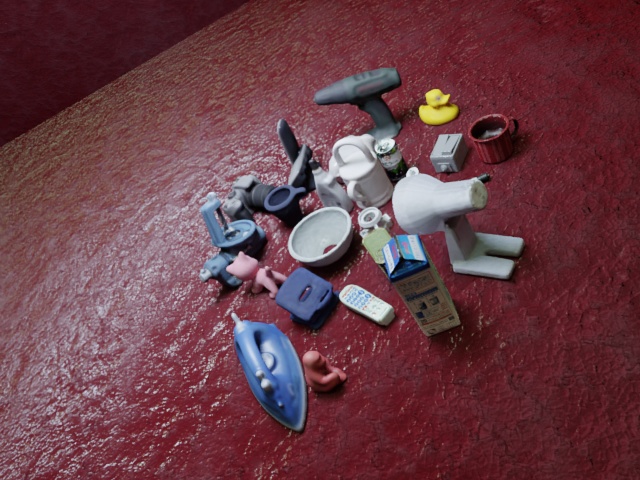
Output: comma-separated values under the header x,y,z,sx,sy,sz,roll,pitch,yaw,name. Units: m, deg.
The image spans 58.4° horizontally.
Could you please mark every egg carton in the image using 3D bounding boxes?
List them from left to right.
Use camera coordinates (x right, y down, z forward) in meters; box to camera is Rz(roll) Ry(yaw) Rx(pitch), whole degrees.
x,y,z,sx,sy,sz,roll,pitch,yaw,name
0.091,-0.220,1.538,0.107,0.070,0.150,3,53,37,egg carton

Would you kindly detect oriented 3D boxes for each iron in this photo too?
x,y,z,sx,sy,sz,roll,pitch,yaw,name
-0.110,0.255,1.145,0.118,0.142,0.257,-36,39,-1,iron

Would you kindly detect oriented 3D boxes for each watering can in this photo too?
x,y,z,sx,sy,sz,roll,pitch,yaw,name
0.098,-0.178,1.392,0.100,0.195,0.172,-20,42,18,watering can

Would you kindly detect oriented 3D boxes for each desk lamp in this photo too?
x,y,z,sx,sy,sz,roll,pitch,yaw,name
0.267,-0.037,1.117,0.202,0.214,0.118,7,55,39,desk lamp

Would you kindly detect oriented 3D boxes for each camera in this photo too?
x,y,z,sx,sy,sz,roll,pitch,yaw,name
-0.188,-0.119,1.607,0.136,0.101,0.143,9,56,40,camera

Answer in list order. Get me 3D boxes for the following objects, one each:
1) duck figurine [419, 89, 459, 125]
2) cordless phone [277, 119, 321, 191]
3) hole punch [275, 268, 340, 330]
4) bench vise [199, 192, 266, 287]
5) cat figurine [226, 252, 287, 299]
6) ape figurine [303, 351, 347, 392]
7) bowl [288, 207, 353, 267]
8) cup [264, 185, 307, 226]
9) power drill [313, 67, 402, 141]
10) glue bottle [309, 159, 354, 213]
x,y,z,sx,sy,sz,roll,pitch,yaw,name
0.306,-0.358,1.513,0.104,0.086,0.077,2,52,36,duck figurine
-0.081,-0.228,1.575,0.094,0.186,0.147,-16,43,22,cordless phone
-0.026,0.125,1.256,0.100,0.091,0.109,14,60,43,hole punch
-0.237,0.001,1.427,0.121,0.220,0.207,-8,47,29,bench vise
-0.157,0.076,1.376,0.127,0.118,0.067,6,54,38,cat figurine
-0.002,0.249,1.114,0.076,0.092,0.077,-27,40,10,ape figurine
0.013,0.005,1.363,0.167,0.075,0.167,-19,42,18,bowl
-0.074,-0.089,1.502,0.117,0.095,0.091,-21,41,16,cup
0.124,-0.357,1.542,0.229,0.209,0.075,-25,40,12,power drill
0.017,-0.136,1.423,0.077,0.174,0.037,6,54,39,glue bottle
